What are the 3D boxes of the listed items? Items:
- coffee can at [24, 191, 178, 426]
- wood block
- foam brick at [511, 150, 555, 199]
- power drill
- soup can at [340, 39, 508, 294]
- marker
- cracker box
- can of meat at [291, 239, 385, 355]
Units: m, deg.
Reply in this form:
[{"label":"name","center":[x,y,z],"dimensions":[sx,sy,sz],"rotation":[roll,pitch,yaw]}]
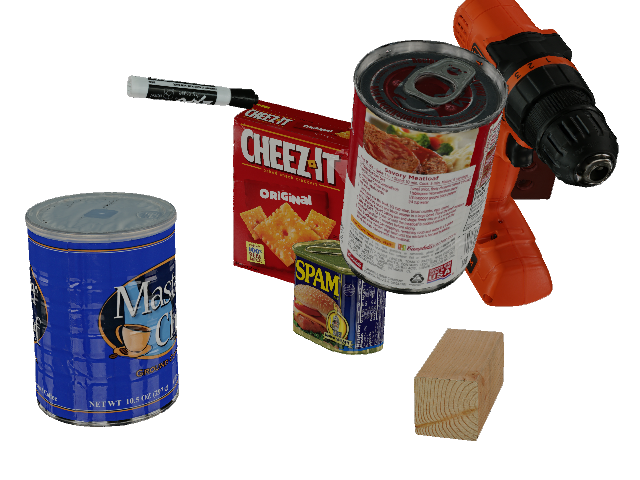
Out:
[{"label":"coffee can","center":[-0.153,0.046,0.757],"dimensions":[0.103,0.140,0.103],"rotation":[1,18,-1]},{"label":"wood block","center":[0.206,0.206,1.557],"dimensions":[0.091,0.090,0.205],"rotation":[3,16,19]},{"label":"foam brick","center":[0.174,-0.080,0.911],"dimensions":[0.053,0.051,0.078],"rotation":[0,-43,-1]},{"label":"power drill","center":[0.132,-0.047,0.703],"dimensions":[0.057,0.188,0.184],"rotation":[-8,43,-11]},{"label":"soup can","center":[0.046,-0.033,0.501],"dimensions":[0.068,0.102,0.068],"rotation":[2,43,-2]},{"label":"marker","center":[-0.114,-0.133,0.966],"dimensions":[0.121,0.020,0.020],"rotation":[3,-1,-23]},{"label":"cracker box","center":[-0.026,-0.049,1.329],"dimensions":[0.164,0.214,0.072],"rotation":[17,34,22]},{"label":"can of meat","center":[0.017,0.052,0.985],"dimensions":[0.057,0.084,0.102],"rotation":[-8,18,-35]}]
